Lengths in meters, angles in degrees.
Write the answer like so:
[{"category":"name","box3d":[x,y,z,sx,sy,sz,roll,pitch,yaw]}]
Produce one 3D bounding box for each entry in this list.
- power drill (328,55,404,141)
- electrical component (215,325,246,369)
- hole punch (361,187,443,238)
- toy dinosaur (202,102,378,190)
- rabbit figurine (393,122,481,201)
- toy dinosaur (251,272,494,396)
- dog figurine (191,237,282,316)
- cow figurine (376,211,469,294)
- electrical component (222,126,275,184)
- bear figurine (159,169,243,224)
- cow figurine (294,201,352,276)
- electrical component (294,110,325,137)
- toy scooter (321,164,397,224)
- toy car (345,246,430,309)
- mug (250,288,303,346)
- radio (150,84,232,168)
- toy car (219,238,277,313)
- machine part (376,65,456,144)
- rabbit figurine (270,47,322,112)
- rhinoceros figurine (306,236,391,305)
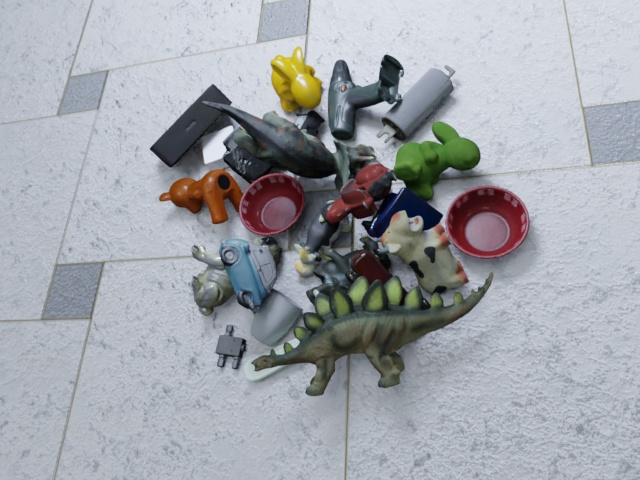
[{"category":"power drill","box3d":[0.096,-0.362,1.273,0.207,0.086,0.232,-9,66,42]},{"category":"electrical component","box3d":[-0.191,0.230,1.163,0.063,0.021,0.094,2,66,18]},{"category":"hole punch","box3d":[0.175,-0.036,1.103,0.142,0.092,0.116,34,74,-12]},{"category":"toy dinosaur","box3d":[-0.050,-0.192,1.159,0.192,0.404,0.131,31,105,47]},{"category":"rabbit figurine","box3d":[0.262,-0.171,1.151,0.170,0.121,0.159,-10,41,29]},{"category":"toy dinosaur","box3d":[0.102,0.168,0.999,0.472,0.105,0.198,-11,94,-2]},{"category":"dog figurine","box3d":[-0.180,0.079,1.196,0.191,0.121,0.172,0,100,-1]},{"category":"cow figurine","box3d":[0.195,0.024,1.048,0.127,0.194,0.085,-29,24,10]},{"category":"electrical component","box3d":[-0.170,-0.208,1.305,0.134,0.058,0.115,42,82,-4]},{"category":"bear figurine","box3d":[-0.287,-0.099,1.306,0.196,0.120,0.131,-15,104,39]},{"category":"cow figurine","box3d":[-0.001,-0.002,1.165,0.068,0.098,0.167,28,75,23]},{"category":"electrical component","box3d":[-0.045,-0.254,1.308,0.075,0.047,0.119,0,62,48]},{"category":"toy scooter","box3d":[0.094,-0.094,1.093,0.184,0.075,0.135,-41,17,-20]},{"category":"toy car","box3d":[0.139,0.105,1.070,0.089,0.053,0.202,-43,92,-4]},{"category":"mug","box3d":[-0.107,0.161,1.137,0.110,0.080,0.107,30,84,33]},{"category":"radio","box3d":[-0.333,-0.288,1.381,0.073,0.131,0.229,45,82,-15]},{"category":"toy car","box3d":[-0.140,0.061,1.096,0.103,0.109,0.161,-24,80,-9]},{"category":"machine part","box3d":[0.227,-0.314,1.247,0.243,0.079,0.079,-45,61,-7]},{"category":"rabbit figurine","box3d":[-0.047,-0.385,1.307,0.122,0.162,0.173,-27,43,-4]},{"category":"rhinoceros figurine","box3d":[0.056,0.071,1.133,0.190,0.073,0.112,-28,72,2]}]
